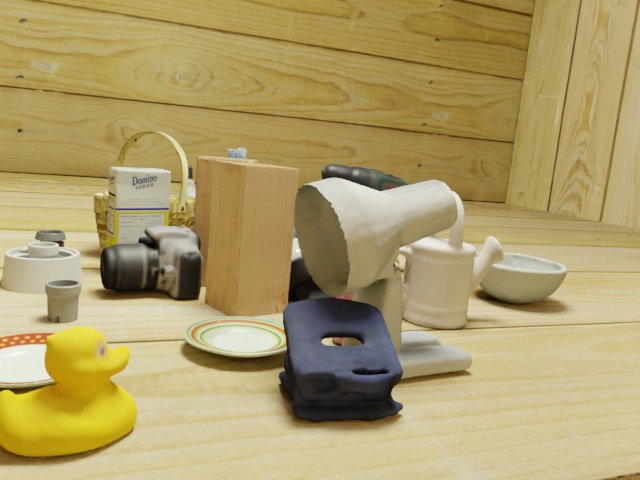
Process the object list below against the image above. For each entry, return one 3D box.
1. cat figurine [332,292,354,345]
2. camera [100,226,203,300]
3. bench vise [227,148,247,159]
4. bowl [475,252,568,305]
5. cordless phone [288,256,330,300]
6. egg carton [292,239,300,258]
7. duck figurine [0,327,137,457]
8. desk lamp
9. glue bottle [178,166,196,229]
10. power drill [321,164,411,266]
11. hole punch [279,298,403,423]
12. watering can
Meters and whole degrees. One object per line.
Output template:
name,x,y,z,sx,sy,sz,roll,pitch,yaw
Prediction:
cat figurine,0.053,0.069,0.725,0.067,0.118,0.128,5,9,-1
camera,-0.256,0.027,0.859,0.137,0.101,0.142,0,11,-31
bench vise,-0.185,-0.087,1.222,0.121,0.220,0.207,5,9,-3
bowl,0.345,0.072,1.012,0.167,0.075,0.167,5,9,-1
cordless phone,0.008,0.003,0.893,0.148,0.185,0.093,-4,13,-45
egg carton,-0.015,0.037,1.032,0.151,0.069,0.107,-2,12,-37
duck figurine,-0.192,0.109,0.438,0.105,0.086,0.077,-1,12,-36
desk lamp,0.070,0.037,0.632,0.204,0.213,0.117,0,11,-28
glue bottle,-0.278,-0.069,1.203,0.078,0.173,0.037,8,10,18
power drill,0.103,-0.036,1.111,0.230,0.208,0.075,2,10,-20
hole punch,0.020,0.110,0.540,0.109,0.091,0.101,3,10,-16
watering can,0.183,0.023,0.843,0.173,0.194,0.100,-1,12,-36
